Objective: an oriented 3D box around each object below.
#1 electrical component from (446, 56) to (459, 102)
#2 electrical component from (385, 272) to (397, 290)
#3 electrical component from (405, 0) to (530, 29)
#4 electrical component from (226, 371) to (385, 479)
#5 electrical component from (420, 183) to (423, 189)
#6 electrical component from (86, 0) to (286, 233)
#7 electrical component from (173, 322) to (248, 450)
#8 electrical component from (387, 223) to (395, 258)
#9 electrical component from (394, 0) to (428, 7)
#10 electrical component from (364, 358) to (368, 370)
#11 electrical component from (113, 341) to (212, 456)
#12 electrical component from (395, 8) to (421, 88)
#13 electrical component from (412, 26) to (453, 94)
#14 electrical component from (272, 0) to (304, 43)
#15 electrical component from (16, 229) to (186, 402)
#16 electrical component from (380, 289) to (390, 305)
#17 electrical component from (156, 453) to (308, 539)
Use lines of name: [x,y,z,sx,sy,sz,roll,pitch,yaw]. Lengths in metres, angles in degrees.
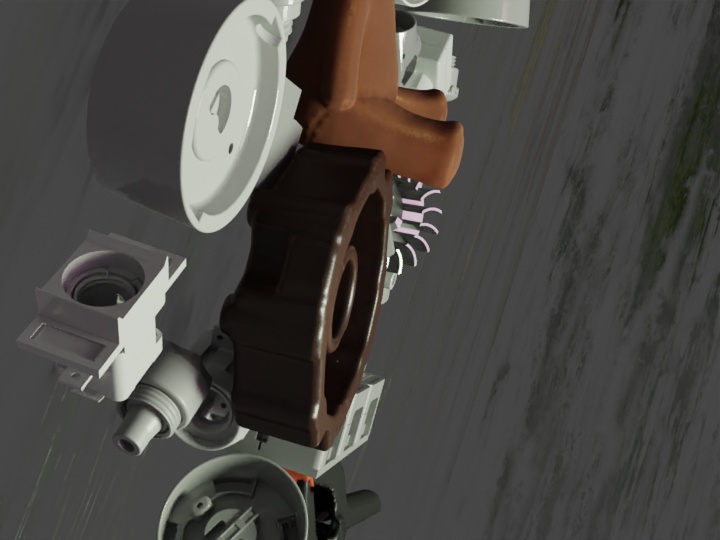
electrical component: [0.074,-0.194,1.033,0.048,0.048,0.062,-14,113,-75]
electrical component: [0.000,0.000,0.923,0.048,0.062,0.048,17,90,-77]
electrical component: [0.097,-0.247,0.931,0.108,0.108,0.060,-28,127,-72]
electrical component: [-0.044,0.096,0.798,0.150,0.089,0.061,-5,111,-76]
electrical component: [0.021,-0.072,0.941,0.059,0.054,0.095,21,86,-77]
electrical component: [-0.082,-0.077,0.488,0.108,0.060,0.108,17,90,-77]
electrical component: [-0.087,0.075,0.667,0.057,0.058,0.078,-55,158,-61]
electrical component: [-0.030,-0.033,0.755,0.076,0.083,0.047,-31,157,-7]
electrical component: [0.030,-0.245,0.792,0.099,0.064,0.099,-45,148,-38]
electrical component: [-0.030,0.085,0.922,0.095,0.054,0.059,-6,112,-76]
electrical component: [-0.112,0.073,0.590,0.043,0.043,0.062,93,20,-45]
electrical component: [0.025,-0.172,0.856,0.079,0.043,0.077,-59,161,-47]
electrical component: [0.047,-0.164,0.948,0.065,0.047,0.076,87,24,-56]
electrical component: [-0.048,-0.151,0.583,0.040,0.040,0.078,-56,158,-53]
electrical component: [-0.119,0.023,0.505,0.081,0.042,0.063,-59,165,-45]
electrical component: [0.011,-0.012,0.997,0.043,0.043,0.081,-53,156,-57]
electrical component: [-0.085,0.179,0.718,0.064,0.099,0.099,98,14,-57]
